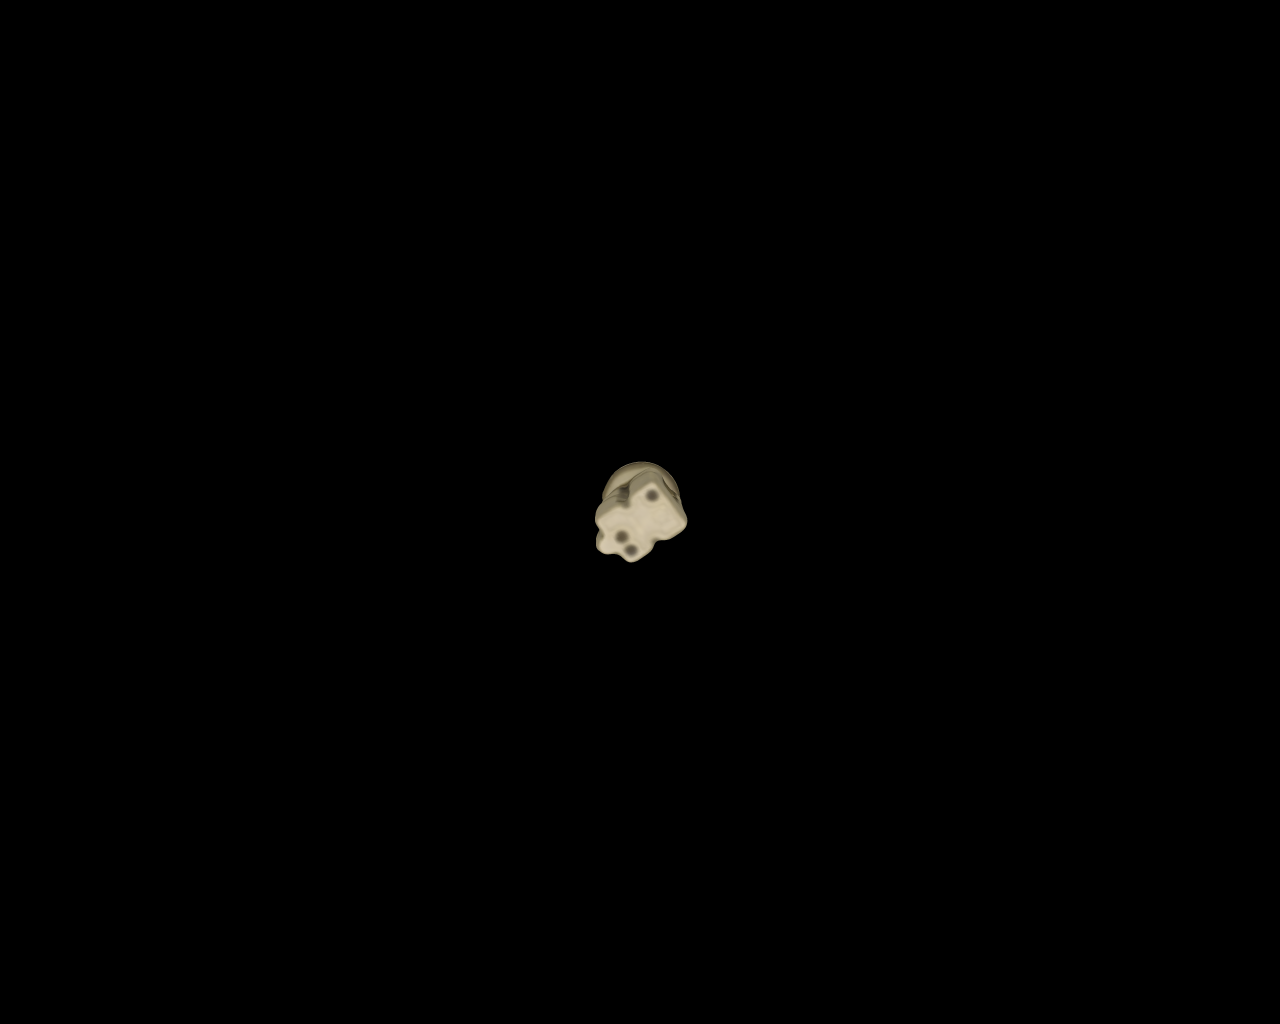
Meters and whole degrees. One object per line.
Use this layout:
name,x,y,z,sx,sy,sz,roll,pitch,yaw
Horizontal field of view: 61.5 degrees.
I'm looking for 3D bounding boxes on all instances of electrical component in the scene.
electrical component,0.001,-0.003,0.650,0.066,0.048,0.055,-33,16,11
